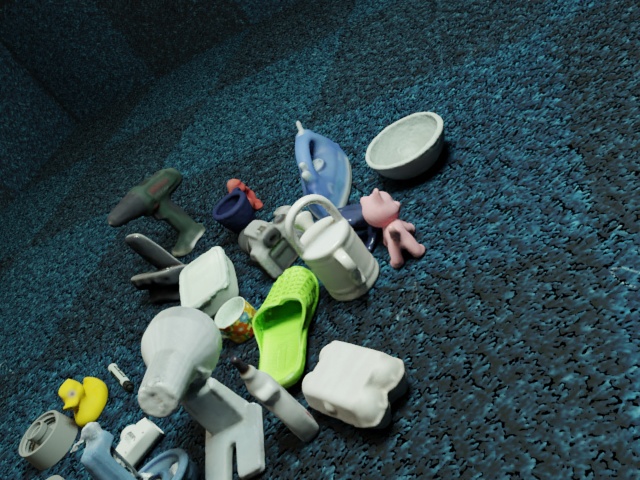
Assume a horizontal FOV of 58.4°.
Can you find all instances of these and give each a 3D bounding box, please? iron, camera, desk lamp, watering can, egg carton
[{"bbox_3d":[-0.011,-0.150,1.227,0.118,0.142,0.258,-27,34,16],"label":"iron"},{"bbox_3d":[-0.106,-0.009,1.179,0.136,0.101,0.143,14,58,51],"label":"camera"},{"bbox_3d":[-0.180,0.227,0.847,0.118,0.214,0.203,-32,33,9],"label":"desk lamp"},{"bbox_3d":[0.007,0.005,0.964,0.172,0.195,0.101,8,54,48],"label":"watering can"},{"bbox_3d":[0.046,0.201,0.797,0.149,0.070,0.107,3,50,46],"label":"egg carton"}]

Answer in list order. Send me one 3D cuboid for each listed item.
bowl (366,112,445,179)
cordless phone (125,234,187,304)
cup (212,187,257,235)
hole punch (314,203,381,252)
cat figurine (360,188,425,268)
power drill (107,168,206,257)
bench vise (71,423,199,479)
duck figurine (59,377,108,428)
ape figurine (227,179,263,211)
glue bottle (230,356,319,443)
[{"bbox_3d":[0.179,-0.174,1.135,0.167,0.075,0.167,-25,34,19],"label":"bowl"},{"bbox_3d":[-0.383,0.052,1.291,0.147,0.185,0.094,-14,39,32],"label":"cordless phone"},{"bbox_3d":[-0.184,-0.060,1.324,0.091,0.095,0.118,-21,36,25],"label":"cup"},{"bbox_3d":[0.053,-0.034,1.066,0.108,0.091,0.101,-5,44,40],"label":"hole punch"},{"bbox_3d":[0.115,-0.033,0.979,0.067,0.118,0.127,-31,33,10],"label":"cat figurine"},{"bbox_3d":[-0.389,-0.059,1.415,0.075,0.209,0.230,-8,43,38],"label":"power drill"},{"bbox_3d":[-0.223,0.336,0.745,0.121,0.220,0.206,-43,33,-8],"label":"bench vise"},{"bbox_3d":[-0.482,0.313,1.152,0.077,0.086,0.104,-28,33,14],"label":"duck figurine"},{"bbox_3d":[-0.191,-0.110,1.398,0.076,0.092,0.078,-20,36,25],"label":"ape figurine"},{"bbox_3d":[-0.069,0.213,0.794,0.037,0.174,0.077,-46,33,-13],"label":"glue bottle"}]
